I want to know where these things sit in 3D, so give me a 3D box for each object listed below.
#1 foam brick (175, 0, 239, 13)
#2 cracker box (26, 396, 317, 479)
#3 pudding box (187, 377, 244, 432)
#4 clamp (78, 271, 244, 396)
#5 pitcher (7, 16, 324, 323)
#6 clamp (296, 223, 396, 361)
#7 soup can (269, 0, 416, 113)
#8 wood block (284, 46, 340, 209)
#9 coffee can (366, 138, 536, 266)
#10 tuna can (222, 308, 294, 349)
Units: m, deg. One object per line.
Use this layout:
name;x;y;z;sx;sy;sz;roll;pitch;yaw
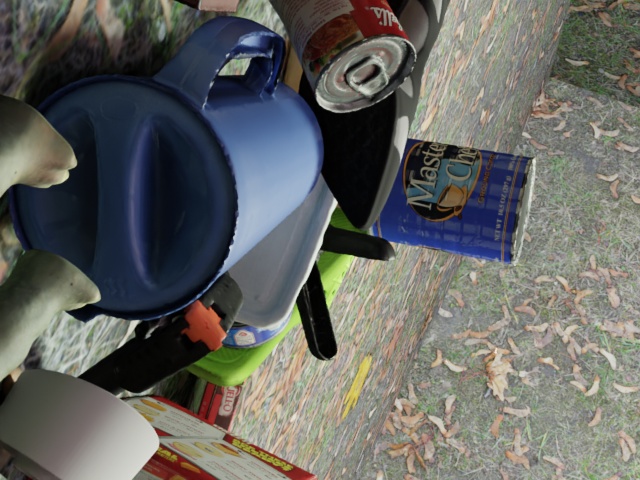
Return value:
foam brick;-0.081;-0.159;0.569;0.053;0.078;0.051;-28;140;-68
cracker box;-0.108;0.190;0.838;0.072;0.164;0.213;-65;167;-1
pudding box;-0.099;0.151;1.009;0.113;0.039;0.090;-108;-144;-73
clamp;-0.106;0.068;0.683;0.164;0.036;0.210;-42;-172;-14
pitcher;-0.072;-0.052;0.668;0.242;0.149;0.145;-39;114;-71
clamp;-0.006;0.001;0.888;0.039;0.171;0.120;4;135;-50
soup can;0.009;-0.141;0.674;0.068;0.102;0.068;-20;154;-11
wood block;0.023;-0.146;0.976;0.090;0.090;0.206;-50;159;-52
coffee can;0.123;-0.038;1.000;0.102;0.140;0.103;11;90;-75
tuna can;-0.068;0.052;0.940;0.086;0.086;0.034;-59;154;-33
